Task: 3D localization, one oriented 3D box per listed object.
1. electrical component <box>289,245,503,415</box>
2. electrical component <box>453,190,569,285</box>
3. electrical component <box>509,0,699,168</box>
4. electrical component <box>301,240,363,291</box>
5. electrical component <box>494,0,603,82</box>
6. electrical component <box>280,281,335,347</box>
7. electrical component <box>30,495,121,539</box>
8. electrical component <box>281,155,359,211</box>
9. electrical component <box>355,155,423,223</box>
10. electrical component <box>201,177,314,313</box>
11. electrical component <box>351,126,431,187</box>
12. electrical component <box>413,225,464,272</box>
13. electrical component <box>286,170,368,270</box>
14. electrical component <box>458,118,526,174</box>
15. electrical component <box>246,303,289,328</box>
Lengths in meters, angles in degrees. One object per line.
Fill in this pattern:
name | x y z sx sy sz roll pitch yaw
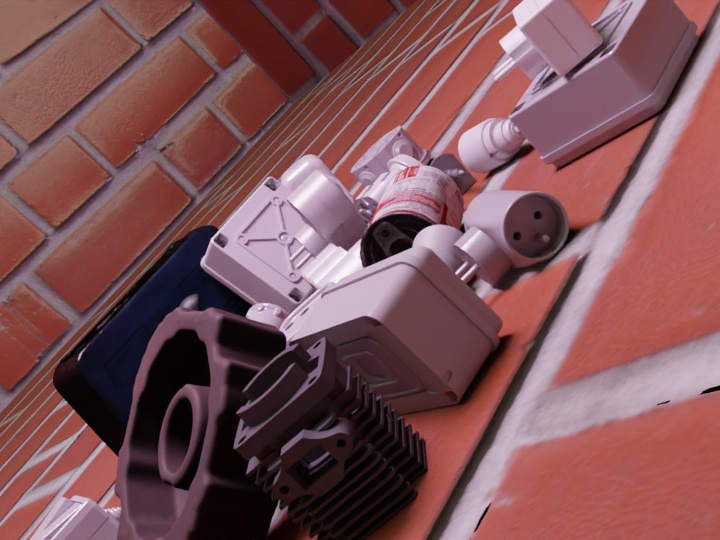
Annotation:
electrical component | 0.020 0.039 0.639 0.057 0.078 0.113 -54 16 -28
electrical component | 0.087 -0.017 0.694 0.079 0.043 0.077 -45 12 -5
electrical component | 0.179 -0.142 0.788 0.109 0.056 0.108 -30 19 48
electrical component | 0.000 0.000 0.892 0.074 0.052 0.138 -45 12 -4
electrical component | 0.126 -0.163 0.773 0.076 0.047 0.083 -40 13 17
electrical component | -0.019 0.055 0.750 0.054 0.059 0.095 -41 12 10
electrical component | -0.230 0.222 0.863 0.096 0.061 0.062 -49 14 -24
electrical component | -0.040 -0.076 1.170 0.054 0.095 0.059 -40 12 2
electrical component | 0.037 -0.069 0.995 0.057 0.058 0.078 -50 14 -15
electrical component | -0.081 -0.018 1.063 0.108 0.109 0.056 -52 -4 -35
electrical component | 0.034 -0.113 1.166 0.080 0.051 0.080 -41 12 11
electrical component | 0.052 0.001 0.742 0.045 0.045 0.055 -36 15 33
electrical component | -0.035 -0.030 0.981 0.074 0.052 0.138 -45 -25 -3
electrical component | 0.117 -0.110 0.915 0.040 0.040 0.078 -51 14 -29
electrical component | -0.089 0.064 0.984 0.048 0.048 0.062 -33 23 41
